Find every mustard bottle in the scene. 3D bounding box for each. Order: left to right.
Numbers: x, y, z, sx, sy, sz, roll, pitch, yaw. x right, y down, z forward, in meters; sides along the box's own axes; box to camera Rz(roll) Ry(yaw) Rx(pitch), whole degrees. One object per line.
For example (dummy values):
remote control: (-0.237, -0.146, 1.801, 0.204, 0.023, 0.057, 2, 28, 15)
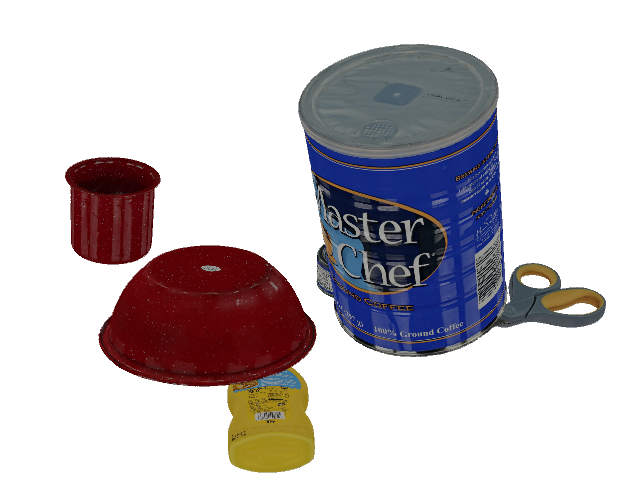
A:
mustard bottle: (-0.061, 0.191, 1.252, 0.096, 0.058, 0.191, -4, 28, -4)

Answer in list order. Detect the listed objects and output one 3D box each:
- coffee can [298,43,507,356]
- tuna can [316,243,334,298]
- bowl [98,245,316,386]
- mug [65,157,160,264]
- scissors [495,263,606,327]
coffee can: (0.049, -0.022, 0.587, 0.103, 0.140, 0.103, -7, 37, 5)
tuna can: (0.039, 0.027, 1.075, 0.086, 0.034, 0.086, -1, 26, 0)
bowl: (-0.082, 0.045, 0.787, 0.162, 0.055, 0.162, 2, 21, -1)
mug: (-0.209, -0.034, 1.084, 0.093, 0.081, 0.117, 6, 27, -2)
scissors: (0.158, 0.054, 0.936, 0.201, 0.016, 0.096, -3, 33, -24)
